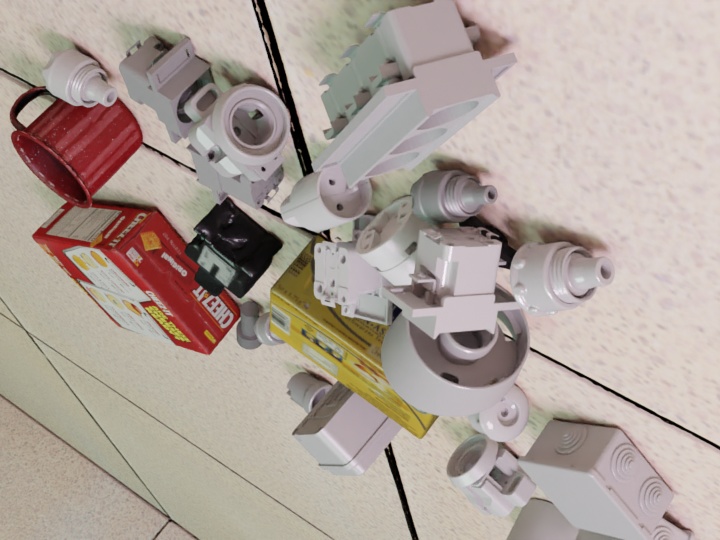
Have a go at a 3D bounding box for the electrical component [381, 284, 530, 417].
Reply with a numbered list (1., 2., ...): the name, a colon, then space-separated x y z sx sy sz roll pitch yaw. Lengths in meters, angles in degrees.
1. electrical component: 0.070 0.053 0.771 0.099 0.099 0.064 36 150 8

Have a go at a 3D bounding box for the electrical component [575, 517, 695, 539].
1. electrical component: 0.219 0.245 0.895 0.048 0.099 0.100 34 160 -20

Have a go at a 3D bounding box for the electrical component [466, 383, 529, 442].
1. electrical component: 0.108 0.116 0.897 0.048 0.048 0.062 47 163 -18

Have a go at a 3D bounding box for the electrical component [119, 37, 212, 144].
1. electrical component: -0.145 -0.140 0.814 0.064 0.042 0.081 33 156 21

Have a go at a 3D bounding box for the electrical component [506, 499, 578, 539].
1. electrical component: 0.192 0.282 1.050 0.108 0.060 0.108 32 156 16

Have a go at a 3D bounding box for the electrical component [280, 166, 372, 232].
1. electrical component: -0.028 -0.051 0.796 0.043 0.043 0.081 46 157 -14

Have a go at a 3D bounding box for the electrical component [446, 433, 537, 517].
1. electrical component: 0.118 0.189 0.999 0.057 0.058 0.078 44 158 -16

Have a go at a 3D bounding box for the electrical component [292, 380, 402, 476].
1. electrical component: 0.001 0.133 1.002 0.057 0.113 0.078 47 156 -10

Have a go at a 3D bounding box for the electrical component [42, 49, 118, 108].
1. electrical component: -0.235 -0.159 0.915 0.062 0.043 0.043 29 155 19

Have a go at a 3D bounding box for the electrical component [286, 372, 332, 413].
1. electrical component: -0.054 0.137 1.191 0.046 0.040 0.040 26 155 43

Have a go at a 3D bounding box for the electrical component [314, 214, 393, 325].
1. electrical component: 0.000 0.000 0.806 0.042 0.064 0.081 11 104 46

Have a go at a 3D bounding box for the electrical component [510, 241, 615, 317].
1. electrical component: 0.127 0.003 0.661 0.062 0.048 0.048 -9 128 52

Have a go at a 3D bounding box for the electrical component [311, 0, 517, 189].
1. electrical component: 0.022 -0.098 0.599 0.063 0.079 0.121 69 157 6

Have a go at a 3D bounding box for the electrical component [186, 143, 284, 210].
1. electrical component: -0.096 -0.083 0.843 0.064 0.042 0.081 30 156 18

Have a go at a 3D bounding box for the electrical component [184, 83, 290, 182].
1. electrical component: -0.084 -0.101 0.773 0.078 0.058 0.057 47 159 -17

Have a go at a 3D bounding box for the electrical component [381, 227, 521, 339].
1. electrical component: 0.060 0.006 0.685 0.042 0.081 0.063 35 123 56

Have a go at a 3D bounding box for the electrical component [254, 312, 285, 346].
1. electrical component: -0.082 0.059 1.093 0.035 0.035 0.061 48 154 -18

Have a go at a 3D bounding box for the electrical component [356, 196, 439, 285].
1. electrical component: 0.033 -0.016 0.756 0.047 0.055 0.055 45 157 -20

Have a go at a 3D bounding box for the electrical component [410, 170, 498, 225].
1. electrical component: 0.062 -0.047 0.680 0.061 0.035 0.035 2 137 52

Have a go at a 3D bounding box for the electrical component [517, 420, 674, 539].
1. electrical component: 0.189 0.166 0.858 0.099 0.048 0.100 49 156 -20
